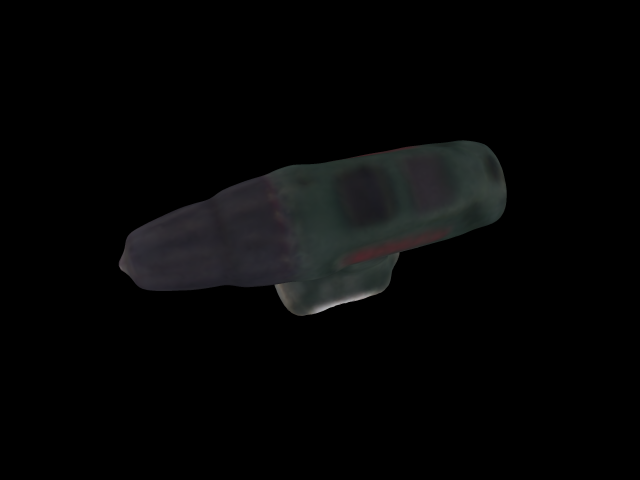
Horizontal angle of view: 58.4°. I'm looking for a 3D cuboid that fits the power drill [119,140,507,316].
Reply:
[{"bbox_3d":[0.004,0.001,0.400,0.229,0.208,0.075,-18,78,-3],"label":"power drill"}]
